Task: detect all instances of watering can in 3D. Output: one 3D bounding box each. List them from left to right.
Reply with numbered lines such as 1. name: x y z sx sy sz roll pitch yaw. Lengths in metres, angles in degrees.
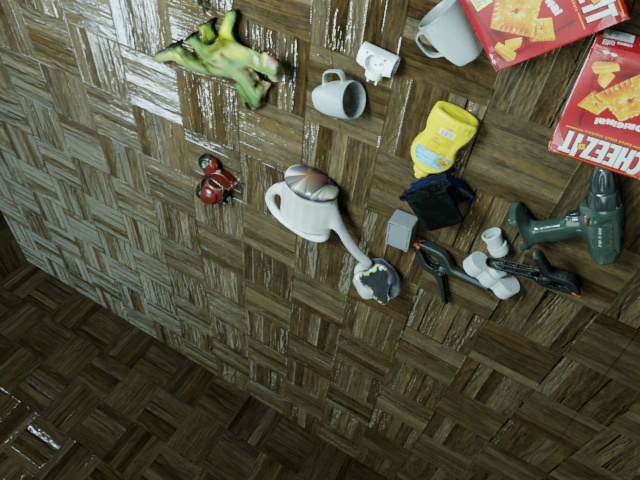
1. watering can: 0.004 -0.069 1.367 0.349 0.106 0.219 28 140 15

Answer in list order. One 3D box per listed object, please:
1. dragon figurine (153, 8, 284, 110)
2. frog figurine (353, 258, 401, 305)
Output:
1. dragon figurine: -0.232 -0.403 1.239 0.410 0.124 0.239 3 139 50
2. frog figurine: 0.159 0.115 1.457 0.137 0.123 0.159 23 177 6
